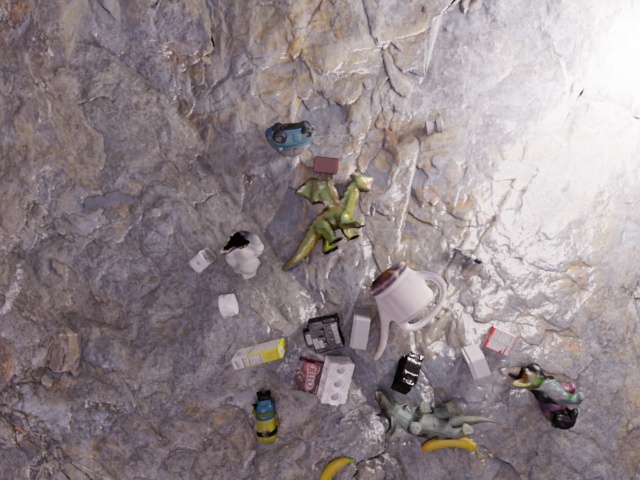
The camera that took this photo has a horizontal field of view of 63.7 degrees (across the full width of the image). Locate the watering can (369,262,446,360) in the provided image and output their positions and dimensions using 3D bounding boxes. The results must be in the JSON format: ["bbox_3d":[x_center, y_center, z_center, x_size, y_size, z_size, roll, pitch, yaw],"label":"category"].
[{"bbox_3d":[0.249,0.219,1.691,0.347,0.104,0.224,-42,92,3],"label":"watering can"}]

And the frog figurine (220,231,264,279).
[{"bbox_3d":[-0.249,0.050,1.743,0.137,0.125,0.156,-29,132,3],"label":"frog figurine"}]

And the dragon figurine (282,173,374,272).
[{"bbox_3d":[0.005,-0.085,1.697,0.409,0.121,0.245,-28,78,8],"label":"dragon figurine"}]
